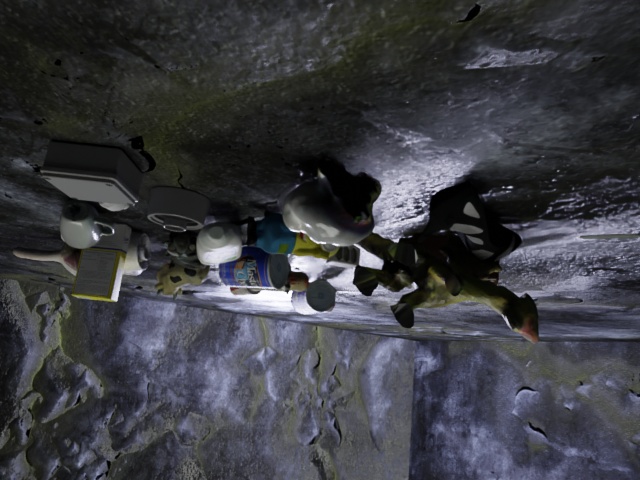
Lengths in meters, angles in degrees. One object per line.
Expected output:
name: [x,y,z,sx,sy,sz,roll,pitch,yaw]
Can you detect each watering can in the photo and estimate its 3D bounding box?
watering can: [-0.672,0.053,1.424,0.347,0.105,0.222,11,164,-19]

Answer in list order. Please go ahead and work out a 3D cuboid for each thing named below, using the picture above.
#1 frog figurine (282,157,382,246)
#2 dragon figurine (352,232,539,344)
frog figurine: [0.002,-0.038,0.752,0.138,0.124,0.157,-6,163,-38]
dragon figurine: [0.188,0.036,0.882,0.244,0.120,0.416,-8,-143,-42]
